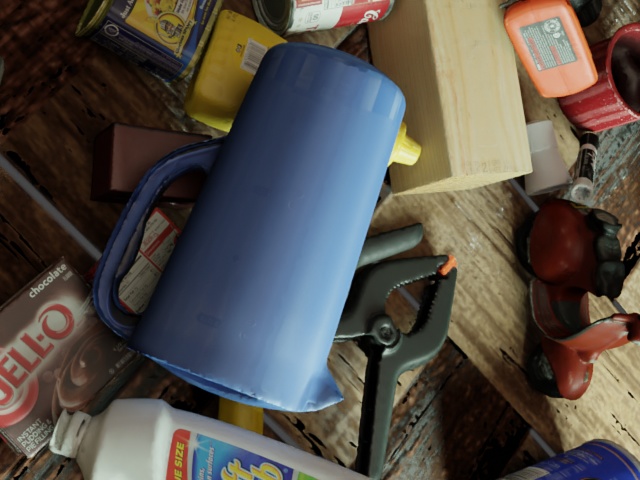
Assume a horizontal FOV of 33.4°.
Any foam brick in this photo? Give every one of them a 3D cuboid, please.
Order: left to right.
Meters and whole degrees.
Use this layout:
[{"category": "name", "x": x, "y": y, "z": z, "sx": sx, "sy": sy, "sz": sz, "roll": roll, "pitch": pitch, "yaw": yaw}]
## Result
[{"category": "foam brick", "x": -0.126, "y": -0.053, "z": 0.797, "sx": 0.078, "sy": 0.053, "sz": 0.051, "roll": 5, "pitch": 80, "yaw": -27}]

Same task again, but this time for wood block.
[{"category": "wood block", "x": 0.106, "y": -0.149, "z": 0.915, "sx": 0.090, "sy": 0.091, "sz": 0.206, "roll": -6, "pitch": 85, "yaw": -30}]

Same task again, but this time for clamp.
[{"category": "clamp", "x": -0.006, "y": 0.001, "z": 0.851, "sx": 0.120, "sy": 0.039, "sz": 0.171, "roll": 44, "pitch": 57, "yaw": 7}, {"category": "clamp", "x": 0.037, "y": 0.075, "z": 0.876, "sx": 0.164, "sy": 0.036, "sz": 0.209, "roll": 44, "pitch": 62, "yaw": -9}]

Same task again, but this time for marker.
[{"category": "marker", "x": 0.246, "y": -0.069, "z": 0.989, "sx": 0.020, "sy": 0.020, "sz": 0.121, "roll": 50, "pitch": 31, "yaw": -13}]

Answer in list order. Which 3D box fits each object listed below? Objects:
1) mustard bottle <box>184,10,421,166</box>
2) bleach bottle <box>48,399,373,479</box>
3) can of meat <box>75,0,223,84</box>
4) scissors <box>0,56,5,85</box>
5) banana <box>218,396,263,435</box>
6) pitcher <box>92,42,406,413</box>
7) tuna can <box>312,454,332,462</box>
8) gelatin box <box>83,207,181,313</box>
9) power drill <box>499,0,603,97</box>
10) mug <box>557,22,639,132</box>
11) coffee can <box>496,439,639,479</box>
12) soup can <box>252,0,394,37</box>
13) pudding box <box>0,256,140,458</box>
[{"category": "mustard bottle", "x": -0.007, "y": -0.105, "z": 0.847, "sx": 0.191, "sy": 0.058, "sz": 0.096, "roll": 22, "pitch": 52, "yaw": -14}, {"category": "bleach bottle", "x": -0.063, "y": 0.179, "z": 0.722, "sx": 0.250, "sy": 0.068, "sz": 0.102, "roll": 21, "pitch": 75, "yaw": -4}, {"category": "can of meat", "x": -0.125, "y": -0.181, "z": 0.814, "sx": 0.083, "sy": 0.058, "sz": 0.102, "roll": 28, "pitch": 71, "yaw": -25}, {"category": "scissors", "x": -0.243, "y": -0.025, "z": 0.750, "sx": 0.096, "sy": 0.016, "sz": 0.201, "roll": 38, "pitch": 67, "yaw": -20}, {"category": "banana", "x": -0.072, "y": 0.178, "z": 0.790, "sx": 0.069, "sy": 0.037, "sz": 0.197, "roll": 61, "pitch": 40, "yaw": -57}, {"category": "pitcher", "x": -0.039, "y": -0.012, "z": 0.740, "sx": 0.149, "sy": 0.145, "sz": 0.243, "roll": 28, "pitch": 78, "yaw": -39}, {"category": "tuna can", "x": -0.009, "y": 0.206, "z": 0.804, "sx": 0.033, "sy": 0.086, "sz": 0.086, "roll": 30, "pitch": 70, "yaw": -20}, {"category": "gelatin box", "x": -0.121, "y": 0.031, "z": 0.801, "sx": 0.089, "sy": 0.030, "sz": 0.073, "roll": 46, "pitch": 66, "yaw": -15}, {"category": "power drill", "x": 0.210, "y": -0.217, "z": 0.948, "sx": 0.184, "sy": 0.057, "sz": 0.187, "roll": 50, "pitch": 36, "yaw": -39}, {"category": "mug", "x": 0.289, "y": -0.147, "z": 1.019, "sx": 0.117, "sy": 0.082, "sz": 0.093, "roll": 12, "pitch": 77, "yaw": -26}, {"category": "coffee can", "x": 0.201, "y": 0.238, "z": 0.903, "sx": 0.140, "sy": 0.103, "sz": 0.103, "roll": -13, "pitch": 89, "yaw": -29}, {"category": "soup can", "x": 0.002, "y": -0.208, "z": 0.880, "sx": 0.102, "sy": 0.069, "sz": 0.068, "roll": -16, "pitch": 91, "yaw": -29}, {"category": "pudding box", "x": -0.195, "y": 0.081, "z": 0.747, "sx": 0.113, "sy": 0.039, "sz": 0.090, "roll": -45, "pitch": 105, "yaw": -25}]
